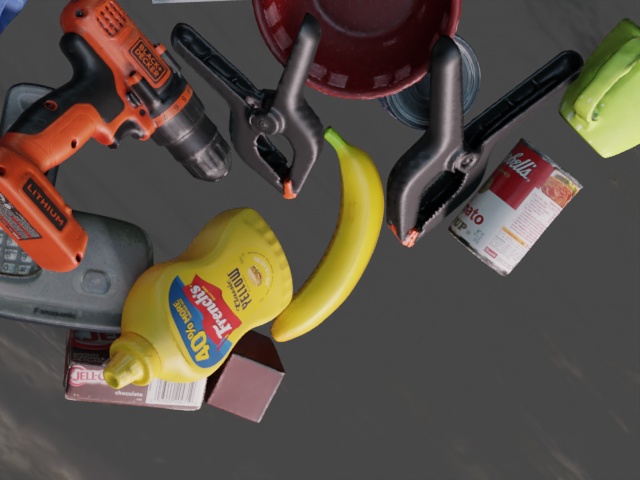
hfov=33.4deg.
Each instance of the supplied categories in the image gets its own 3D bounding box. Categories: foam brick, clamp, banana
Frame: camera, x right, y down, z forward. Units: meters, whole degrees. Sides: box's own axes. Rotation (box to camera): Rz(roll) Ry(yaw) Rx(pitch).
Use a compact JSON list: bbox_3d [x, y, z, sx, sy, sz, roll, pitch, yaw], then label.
[{"bbox_3d":[-0.069,0.111,0.918,0.051,0.078,0.053,24,100,-18],"label":"foam brick"},{"bbox_3d":[0.122,-0.080,0.883,0.164,0.036,0.210,-8,138,-34],"label":"clamp"},{"bbox_3d":[-0.033,-0.107,0.842,0.120,0.039,0.171,-2,135,31],"label":"clamp"},{"bbox_3d":[0.013,0.002,0.921,0.069,0.037,0.198,16,105,1],"label":"banana"}]

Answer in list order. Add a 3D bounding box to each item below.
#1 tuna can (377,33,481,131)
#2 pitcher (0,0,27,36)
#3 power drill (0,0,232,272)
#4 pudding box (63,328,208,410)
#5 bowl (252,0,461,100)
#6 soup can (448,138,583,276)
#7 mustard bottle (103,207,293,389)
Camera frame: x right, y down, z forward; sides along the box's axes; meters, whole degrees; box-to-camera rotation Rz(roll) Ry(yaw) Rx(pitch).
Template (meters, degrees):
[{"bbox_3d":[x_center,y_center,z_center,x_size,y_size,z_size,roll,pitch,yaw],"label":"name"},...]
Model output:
[{"bbox_3d":[0.089,-0.135,0.888,0.086,0.034,0.086,-4,110,-10],"label":"tuna can"},{"bbox_3d":[-0.306,-0.232,0.719,0.242,0.145,0.149,27,101,-16],"label":"pitcher"},{"bbox_3d":[-0.163,-0.068,0.802,0.184,0.057,0.187,50,54,-26],"label":"power drill"},{"bbox_3d":[-0.155,0.102,0.890,0.113,0.090,0.039,9,109,-16],"label":"pudding box"},{"bbox_3d":[0.031,-0.194,0.827,0.162,0.055,0.162,5,117,10],"label":"bowl"},{"bbox_3d":[0.168,-0.028,0.924,0.068,0.068,0.102,36,99,-20],"label":"soup can"},{"bbox_3d":[-0.101,0.056,0.843,0.191,0.058,0.096,-41,118,-44],"label":"mustard bottle"}]
